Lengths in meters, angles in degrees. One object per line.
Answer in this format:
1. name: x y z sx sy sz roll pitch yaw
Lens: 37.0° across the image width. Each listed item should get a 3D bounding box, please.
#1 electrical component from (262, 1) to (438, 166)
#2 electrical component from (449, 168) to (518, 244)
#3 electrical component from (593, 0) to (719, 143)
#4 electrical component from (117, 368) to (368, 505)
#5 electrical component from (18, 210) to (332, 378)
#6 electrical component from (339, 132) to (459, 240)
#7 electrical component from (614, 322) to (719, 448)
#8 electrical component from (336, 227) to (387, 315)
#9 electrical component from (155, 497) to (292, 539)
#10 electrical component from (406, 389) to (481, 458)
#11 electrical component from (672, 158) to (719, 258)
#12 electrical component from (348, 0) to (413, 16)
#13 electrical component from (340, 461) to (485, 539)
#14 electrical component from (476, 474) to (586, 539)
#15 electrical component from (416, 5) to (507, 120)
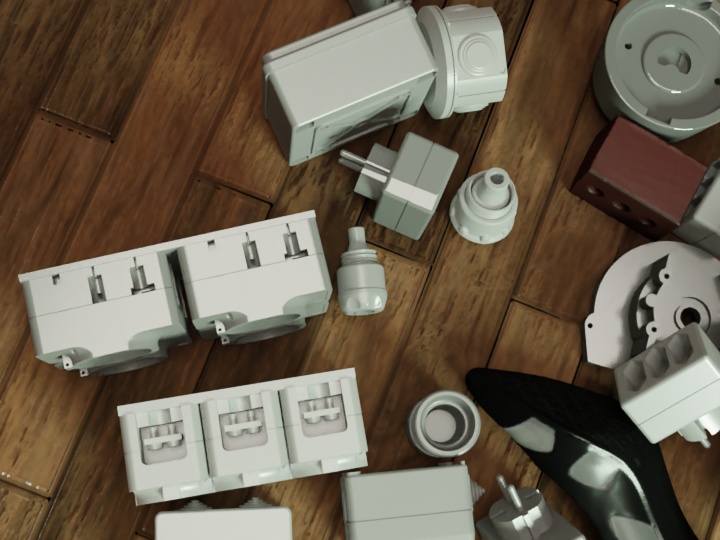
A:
1. electrical component: -0.010 -0.127 0.749 0.109 0.108 0.056 -24 84 -8
2. electrical component: 0.091 -0.050 0.763 0.048 0.062 0.048 2 66 -4
3. electrical component: 0.225 -0.145 0.794 0.108 0.060 0.108 1 79 -4
4. electrical component: -0.075 0.111 0.708 0.150 0.089 0.061 -9 80 -6
5. electrical component: -0.116 0.021 0.715 0.186 0.105 0.060 -13 80 -6
6. electrical component: 0.020 -0.065 0.752 0.076 0.083 0.047 24 79 1
7. electrical component: 0.221 0.088 0.720 0.066 0.047 0.076 -35 107 21
8. electrical component: 0.000 0.000 0.763 0.035 0.035 0.061 -4 77 -5
9. electrical component: -0.088 0.202 0.711 0.100 0.048 0.099 -2 79 -4
10. electrical component: 0.056 0.106 0.736 0.045 0.055 0.045 1 79 -4
11. electrical component: 0.282 -0.038 0.784 0.077 0.047 0.065 34 78 2
12. electrical component: 0.008 -0.232 0.794 0.061 0.061 0.096 -23 82 -8
13. electrical component: 0.037 0.162 0.721 0.096 0.061 0.061 -5 80 -5
14. electrical component: 0.109 0.168 0.704 0.047 0.083 0.075 -28 104 -9
15. electrical component: 0.070 -0.151 0.775 0.051 0.080 0.080 -10 80 -11
